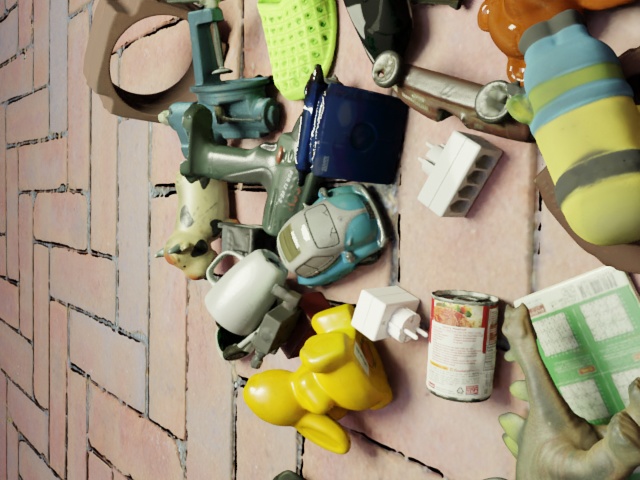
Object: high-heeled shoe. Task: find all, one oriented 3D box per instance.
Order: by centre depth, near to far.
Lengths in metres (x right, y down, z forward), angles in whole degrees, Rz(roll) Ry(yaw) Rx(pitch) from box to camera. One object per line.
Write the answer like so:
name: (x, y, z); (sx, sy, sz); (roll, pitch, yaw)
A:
high-heeled shoe: (0.055, -0.318, 0.669); (0.145, 0.086, 0.249); (78, 177, -45)

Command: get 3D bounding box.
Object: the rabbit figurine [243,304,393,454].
rabbit figurine: (-0.008, 0.180, 0.671); (0.173, 0.122, 0.162); (-25, 114, 11)

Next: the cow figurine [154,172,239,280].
cow figurine: (-0.201, -0.032, 0.878); (0.086, 0.127, 0.194); (-8, 83, 50)

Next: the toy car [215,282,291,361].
toy car: (-0.103, 0.124, 0.831); (0.201, 0.056, 0.073); (-42, 56, 37)

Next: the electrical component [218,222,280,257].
electrical component: (-0.114, -0.001, 0.824); (0.119, 0.075, 0.047); (6, 95, 42)

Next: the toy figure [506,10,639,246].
toy figure: (0.197, -0.083, 0.403); (0.082, 0.089, 0.180); (-27, 76, 52)

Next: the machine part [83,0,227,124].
machine part: (-0.275, -0.303, 0.895); (0.087, 0.201, 0.201); (48, 124, 37)

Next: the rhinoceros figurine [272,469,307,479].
rhinoceros figurine: (0.002, 0.389, 0.719); (0.191, 0.073, 0.112); (27, 99, 45)

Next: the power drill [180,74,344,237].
power drill: (-0.083, -0.129, 0.741); (0.207, 0.086, 0.231); (14, 113, 5)

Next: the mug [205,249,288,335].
mug: (-0.101, 0.057, 0.741); (0.107, 0.080, 0.110); (-47, 67, 13)

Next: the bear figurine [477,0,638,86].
bear figurine: (0.209, -0.231, 0.445); (0.196, 0.132, 0.120); (-30, 65, 36)

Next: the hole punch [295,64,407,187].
hole punch: (0.037, -0.125, 0.640); (0.092, 0.115, 0.142); (21, 107, 35)

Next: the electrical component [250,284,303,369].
electrical component: (-0.061, 0.109, 0.702); (0.045, 0.078, 0.102); (31, 118, 18)

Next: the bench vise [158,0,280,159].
bench vise: (-0.166, -0.245, 0.827); (0.224, 0.129, 0.240); (11, 117, 38)

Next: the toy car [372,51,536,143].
toy car: (0.135, -0.143, 0.547); (0.202, 0.089, 0.053); (32, 110, 40)

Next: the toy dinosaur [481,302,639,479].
toy dinosaur: (0.244, 0.277, 0.439); (0.198, 0.105, 0.471); (-37, 70, 50)

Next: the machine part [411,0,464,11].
machine part: (0.141, -0.322, 0.576); (0.084, 0.039, 0.138); (35, 117, 47)

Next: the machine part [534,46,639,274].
machine part: (0.269, -0.063, 0.434); (0.180, 0.056, 0.179); (3, 95, 47)

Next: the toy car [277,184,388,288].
toy car: (-0.001, -0.002, 0.687); (0.161, 0.103, 0.109); (-35, 65, 39)
